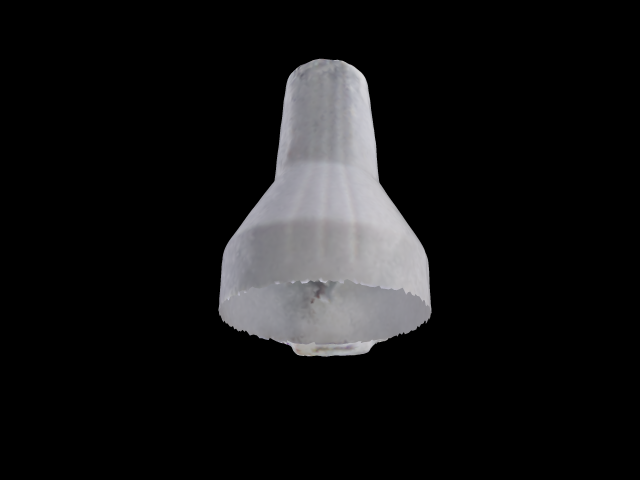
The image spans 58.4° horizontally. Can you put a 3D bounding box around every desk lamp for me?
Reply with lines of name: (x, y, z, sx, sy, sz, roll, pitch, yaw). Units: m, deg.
desk lamp: (0.004, 0.001, 0.400, 0.118, 0.214, 0.203, 0, 51, 0)
